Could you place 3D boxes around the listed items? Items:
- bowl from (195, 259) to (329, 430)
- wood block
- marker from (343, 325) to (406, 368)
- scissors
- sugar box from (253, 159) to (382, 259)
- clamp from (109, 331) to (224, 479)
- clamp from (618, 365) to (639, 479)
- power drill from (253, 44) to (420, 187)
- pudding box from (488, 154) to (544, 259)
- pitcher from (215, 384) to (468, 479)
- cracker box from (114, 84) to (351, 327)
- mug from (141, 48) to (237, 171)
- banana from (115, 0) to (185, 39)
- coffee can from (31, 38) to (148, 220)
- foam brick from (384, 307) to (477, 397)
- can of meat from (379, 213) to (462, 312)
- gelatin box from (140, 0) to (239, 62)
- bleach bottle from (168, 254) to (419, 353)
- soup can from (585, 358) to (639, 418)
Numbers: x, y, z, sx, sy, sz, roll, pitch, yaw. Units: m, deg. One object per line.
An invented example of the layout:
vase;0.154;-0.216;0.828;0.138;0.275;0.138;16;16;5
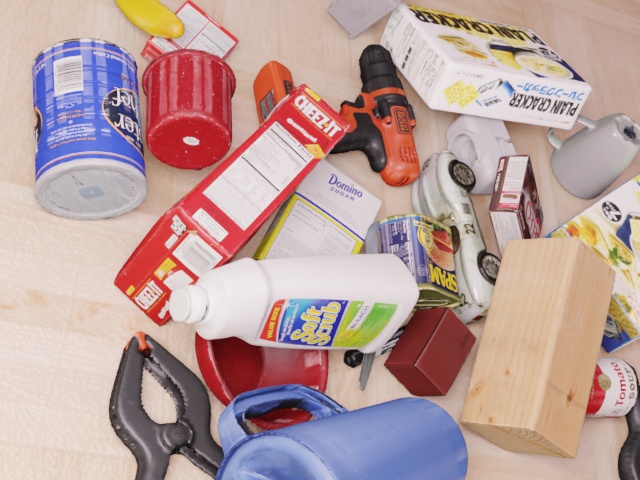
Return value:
bowl;-0.064;0.102;0.990;0.161;0.055;0.162;25;56;-43
wood block;0.228;0.109;1.103;0.090;0.090;0.206;35;64;-39
marker;0.072;0.106;1.110;0.120;0.020;0.020;-20;74;-37
scissors;0.055;0.055;1.091;0.096;0.016;0.201;65;31;-23
sugar box;-0.007;0.002;1.109;0.093;0.048;0.176;36;48;-9
clamp;-0.120;0.179;0.943;0.164;0.036;0.210;-3;65;-32
clamp;0.365;0.226;1.197;0.120;0.039;0.171;35;51;-7
power drill;0.021;-0.152;1.207;0.187;0.057;0.184;3;62;-29
pudding box;0.227;-0.029;1.228;0.113;0.039;0.090;63;34;-43
pitcher;0.024;0.200;0.923;0.242;0.145;0.149;-6;97;-57
cracker box;-0.083;-0.034;1.008;0.072;0.164;0.213;43;51;-4
mug;-0.125;-0.115;1.033;0.093;0.117;0.081;-3;53;-3
banana;-0.196;-0.279;1.147;0.037;0.070;0.198;25;39;-51
coffee can;-0.219;-0.104;1.009;0.102;0.103;0.140;6;60;-28
foam brick;0.113;0.115;1.092;0.053;0.051;0.078;47;59;-22
can of meat;0.103;0.024;1.111;0.102;0.058;0.084;23;57;-57
gelatin box;-0.142;-0.210;1.164;0.073;0.030;0.089;38;52;-6
bleach bottle;-0.028;0.059;0.942;0.250;0.103;0.068;1;47;-44
soup can;0.290;0.162;1.173;0.102;0.069;0.068;5;61;-29
